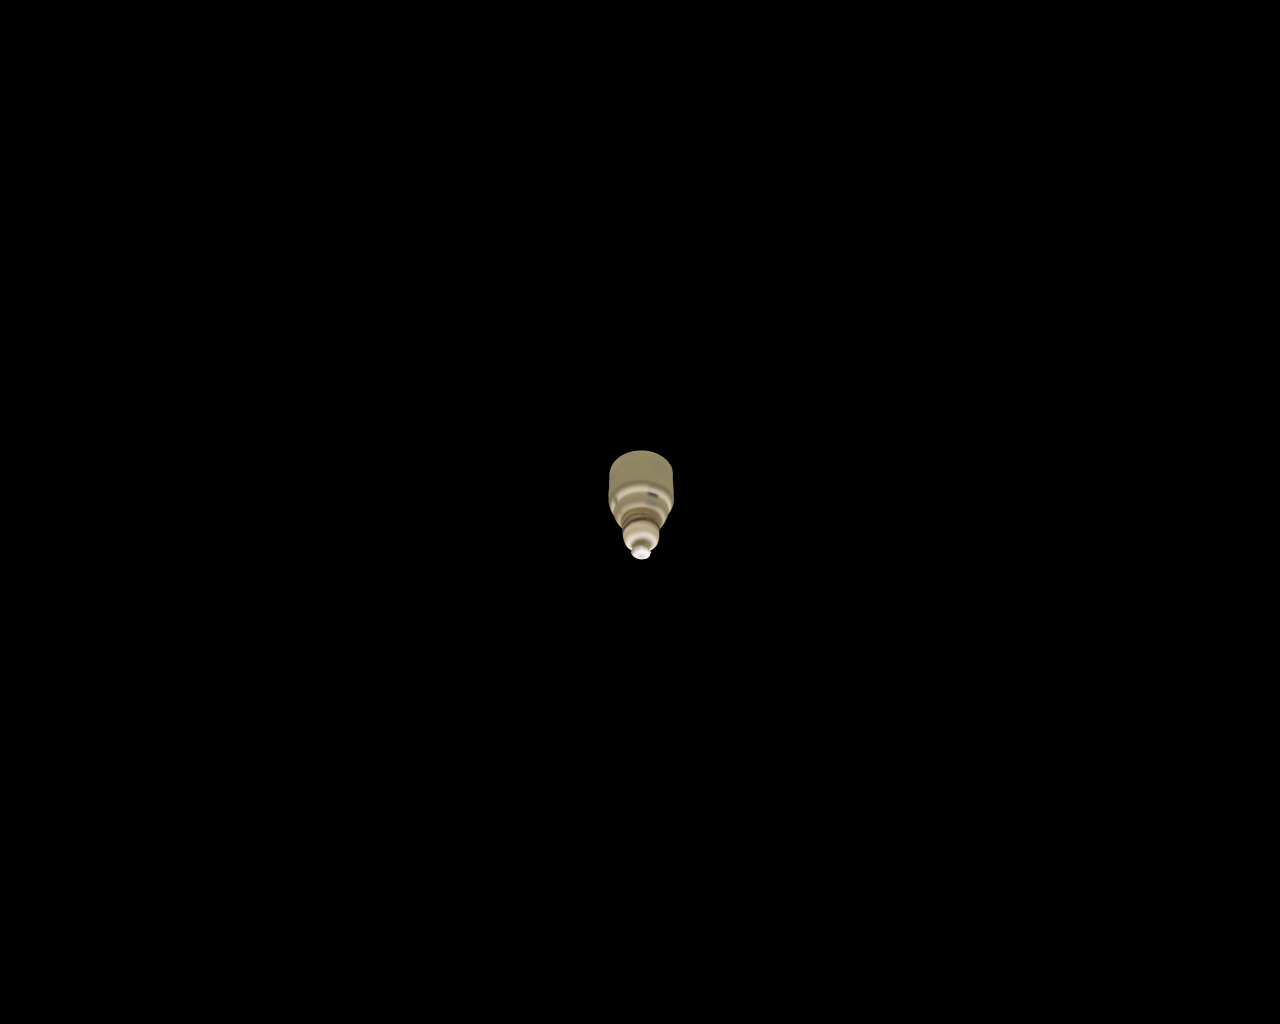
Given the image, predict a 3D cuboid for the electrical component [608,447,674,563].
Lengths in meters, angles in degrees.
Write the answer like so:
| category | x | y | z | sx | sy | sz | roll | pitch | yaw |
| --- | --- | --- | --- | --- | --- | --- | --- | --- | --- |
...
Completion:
| category | x | y | z | sx | sy | sz | roll | pitch | yaw |
| --- | --- | --- | --- | --- | --- | --- | --- | --- | --- |
| electrical component | 0.001 | -0.003 | 0.650 | 0.040 | 0.078 | 0.040 | 0 | -43 | 0 |
